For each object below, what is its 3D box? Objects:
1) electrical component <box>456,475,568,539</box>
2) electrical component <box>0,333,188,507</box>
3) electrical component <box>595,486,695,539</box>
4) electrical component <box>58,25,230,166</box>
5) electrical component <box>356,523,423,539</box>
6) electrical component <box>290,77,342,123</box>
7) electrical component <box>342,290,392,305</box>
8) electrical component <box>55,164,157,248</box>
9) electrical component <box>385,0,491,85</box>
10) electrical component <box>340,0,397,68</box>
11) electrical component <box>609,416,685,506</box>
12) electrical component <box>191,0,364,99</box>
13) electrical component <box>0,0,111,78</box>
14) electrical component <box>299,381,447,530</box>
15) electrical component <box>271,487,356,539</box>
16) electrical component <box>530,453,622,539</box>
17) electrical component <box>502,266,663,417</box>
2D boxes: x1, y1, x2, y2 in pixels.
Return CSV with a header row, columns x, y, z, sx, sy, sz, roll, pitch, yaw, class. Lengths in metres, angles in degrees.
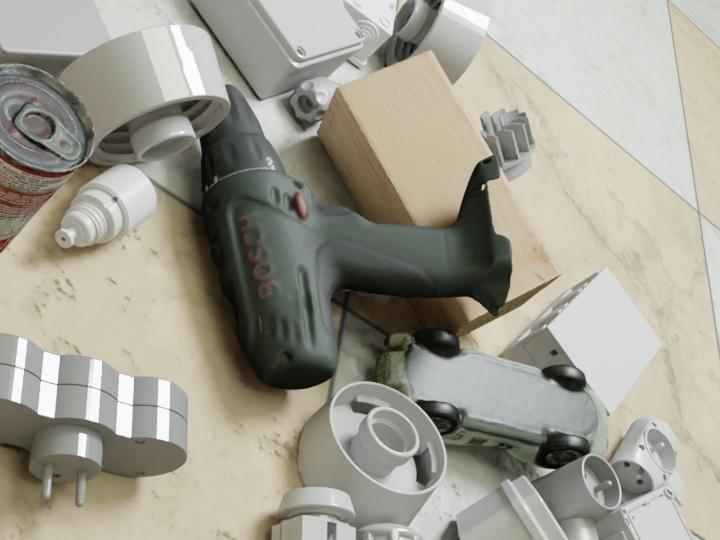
x,y,z,sx,sy,sz,roll,pitch,yaw,class
0.109,0.187,0.721,0.078,0.057,0.113,58,1,6,electrical component
-0.154,0.089,0.569,0.138,0.052,0.073,22,47,-34,electrical component
0.214,0.218,0.848,0.096,0.061,0.061,-7,67,-49,electrical component
-0.137,-0.106,0.701,0.108,0.108,0.060,-14,78,-51,electrical component
0.016,0.193,0.675,0.048,0.048,0.062,23,53,-34,electrical component
-0.031,-0.145,0.901,0.035,0.035,0.061,53,34,0,electrical component
0.000,0.000,0.811,0.062,0.048,0.048,45,37,-22,electrical component
-0.161,-0.036,0.671,0.040,0.040,0.078,49,38,-6,electrical component
0.066,-0.225,1.011,0.060,0.108,0.108,25,45,-24,electrical component
-0.013,-0.249,0.990,0.100,0.048,0.099,32,41,-24,electrical component
0.256,0.179,0.938,0.079,0.044,0.077,53,37,0,electrical component
-0.067,-0.208,0.894,0.108,0.056,0.109,55,37,2,electrical component
-0.220,-0.162,0.701,0.100,0.048,0.099,-10,69,-50,electrical component
0.008,0.127,0.721,0.099,0.064,0.099,23,36,-19,electrical component
-0.027,0.164,0.651,0.066,0.048,0.055,22,54,-34,electrical component
0.155,0.187,0.798,0.044,0.077,0.079,18,50,-37,electrical component
0.194,0.071,0.944,0.089,0.062,0.150,54,37,2,electrical component
